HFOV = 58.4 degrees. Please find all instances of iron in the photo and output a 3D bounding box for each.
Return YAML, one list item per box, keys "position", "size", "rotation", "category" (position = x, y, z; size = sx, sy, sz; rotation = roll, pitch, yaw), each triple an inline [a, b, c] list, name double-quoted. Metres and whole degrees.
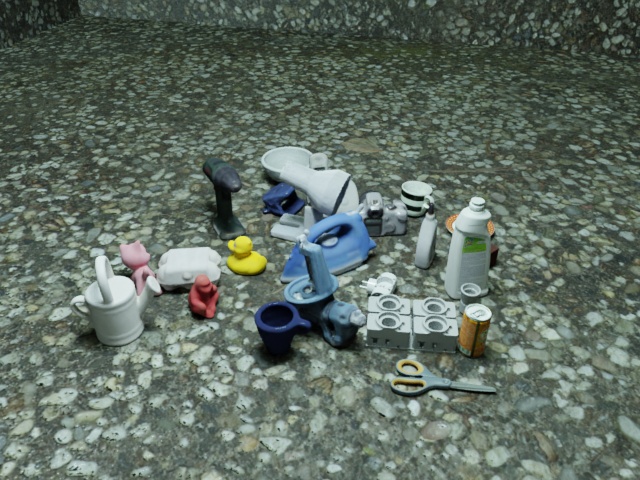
- position: [0.013, 0.005, 1.397]
  size: [0.259, 0.141, 0.118]
  rotation: [-22, 41, -28]
  category: "iron"

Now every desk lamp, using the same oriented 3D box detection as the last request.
- position: [-0.025, -0.096, 1.478]
  size: [0.202, 0.214, 0.118]
  rotation: [12, 37, 17]
  category: "desk lamp"

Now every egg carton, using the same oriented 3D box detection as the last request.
- position: [-0.311, 0.070, 1.367]
  size: [0.150, 0.069, 0.107]
  rotation: [-4, 35, -5]
  category: "egg carton"

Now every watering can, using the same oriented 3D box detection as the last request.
- position: [-0.426, 0.116, 1.195]
  size: [0.173, 0.194, 0.100]
  rotation: [-22, 41, -28]
  category: "watering can"

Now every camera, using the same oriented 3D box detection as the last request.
- position: [0.161, -0.086, 1.562]
  size: [0.143, 0.101, 0.136]
  rotation: [-2, 35, -2]
  category: "camera"

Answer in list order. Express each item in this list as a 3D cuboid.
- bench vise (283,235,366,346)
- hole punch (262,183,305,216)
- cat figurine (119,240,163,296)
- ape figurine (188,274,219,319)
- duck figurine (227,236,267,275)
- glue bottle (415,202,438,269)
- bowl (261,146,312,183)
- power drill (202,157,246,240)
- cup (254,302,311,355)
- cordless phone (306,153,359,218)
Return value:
- position: [0.014, 0.098, 1.198]
  size: [0.206, 0.220, 0.122]
  rotation: [15, 38, 20]
  category: "bench vise"
- position: [-0.106, -0.128, 1.628]
  size: [0.100, 0.091, 0.109]
  rotation: [17, 39, 22]
  category: "hole punch"
- position: [-0.423, 0.059, 1.341]
  size: [0.067, 0.118, 0.127]
  rotation: [-20, 40, -25]
  category: "cat figurine"
- position: [-0.261, 0.119, 1.280]
  size: [0.076, 0.092, 0.078]
  rotation: [25, 42, 31]
  category: "ape figurine"
- position: [-0.182, 0.032, 1.407]
  size: [0.104, 0.086, 0.078]
  rotation: [14, 38, 19]
  category: "duck figurine"
- position: [0.265, -0.017, 1.402]
  size: [0.037, 0.173, 0.078]
  rotation: [16, 38, 21]
  category: "glue bottle"
- position: [-0.098, -0.222, 1.775]
  size: [0.167, 0.075, 0.167]
  rotation: [0, 35, 0]
  category: "bowl"
- position: [-0.247, -0.112, 1.505]
  size: [0.076, 0.208, 0.228]
  rotation: [-17, 38, -22]
  category: "power drill"
- position: [-0.073, 0.190, 1.176]
  size: [0.117, 0.095, 0.092]
  rotation: [9, 36, 12]
  category: "cup"
- position: [0.034, -0.156, 1.588]
  size: [0.148, 0.185, 0.094]
  rotation: [-10, 37, -14]
  category: "cordless phone"
